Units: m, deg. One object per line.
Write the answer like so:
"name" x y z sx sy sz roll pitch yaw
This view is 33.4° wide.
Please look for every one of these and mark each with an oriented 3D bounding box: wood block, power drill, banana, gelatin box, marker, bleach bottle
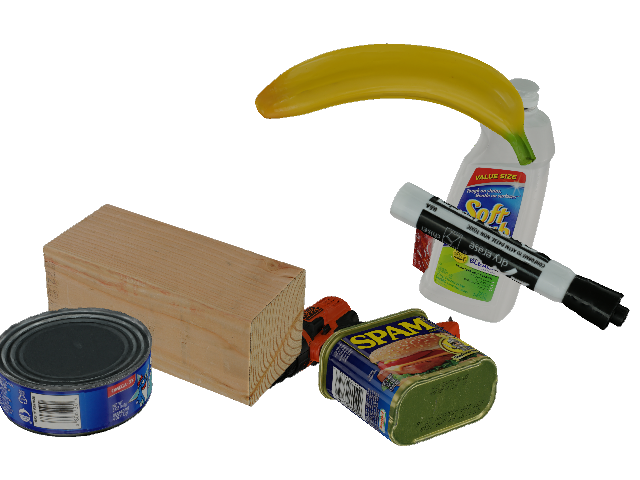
"wood block" -0.125 0.051 0.914 0.206 0.090 0.090 18 34 22
"power drill" 0.035 0.114 1.086 0.188 0.057 0.184 9 24 28
"banana" 0.057 -0.103 0.730 0.197 0.069 0.037 9 -21 -4
"gelatin box" 0.144 0.004 1.256 0.030 0.089 0.073 -15 33 -31
"marker" 0.089 0.007 0.505 0.121 0.020 0.020 29 10 18
"bleach bottle" 0.166 -0.042 1.047 0.103 0.251 0.068 22 38 21

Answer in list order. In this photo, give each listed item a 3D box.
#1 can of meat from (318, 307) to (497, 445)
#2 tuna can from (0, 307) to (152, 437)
"can of meat" 0.064 0.097 0.763 0.101 0.057 0.084 -13 28 -33
"tuna can" -0.136 0.072 0.592 0.086 0.034 0.086 1 25 -1
